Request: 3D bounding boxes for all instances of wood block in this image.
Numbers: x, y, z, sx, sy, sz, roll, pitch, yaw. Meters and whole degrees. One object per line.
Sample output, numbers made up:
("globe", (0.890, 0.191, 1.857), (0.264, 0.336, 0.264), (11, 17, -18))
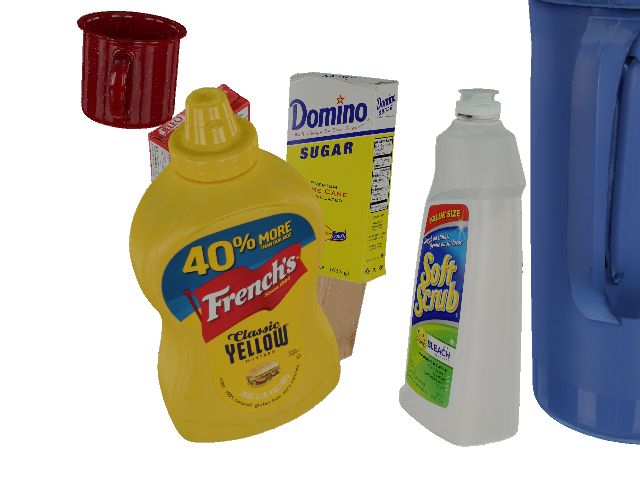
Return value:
("wood block", (-0.005, 0.024, 1.150), (0.090, 0.206, 0.090), (19, 18, 27))

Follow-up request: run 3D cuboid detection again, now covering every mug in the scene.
("mug", (-0.165, -0.143, 0.919), (0.093, 0.081, 0.117), (5, 26, -6))

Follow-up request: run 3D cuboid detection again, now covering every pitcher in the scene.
("pitcher", (0.170, -0.015, 0.574), (0.149, 0.243, 0.145), (-5, 18, -14))

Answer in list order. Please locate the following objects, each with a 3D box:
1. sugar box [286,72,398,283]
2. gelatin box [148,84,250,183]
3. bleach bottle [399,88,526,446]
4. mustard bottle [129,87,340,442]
("sugar box", (0.015, -0.057, 0.946), (0.093, 0.176, 0.048), (11, 18, 33))
("gelatin box", (-0.083, -0.054, 0.742), (0.030, 0.089, 0.073), (33, 53, 24))
("bleach bottle", (0.105, 0.016, 0.777), (0.068, 0.251, 0.103), (-6, 16, -23))
("mustard bottle", (-0.043, 0.012, 0.530), (0.096, 0.191, 0.058), (-17, 38, -15))
